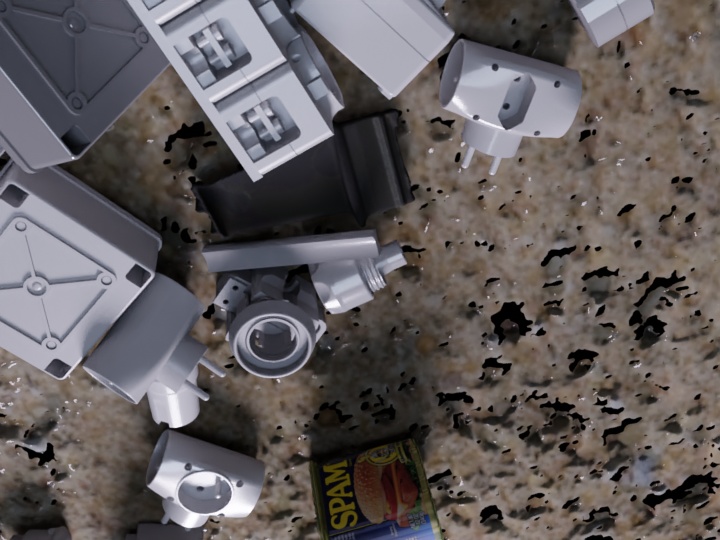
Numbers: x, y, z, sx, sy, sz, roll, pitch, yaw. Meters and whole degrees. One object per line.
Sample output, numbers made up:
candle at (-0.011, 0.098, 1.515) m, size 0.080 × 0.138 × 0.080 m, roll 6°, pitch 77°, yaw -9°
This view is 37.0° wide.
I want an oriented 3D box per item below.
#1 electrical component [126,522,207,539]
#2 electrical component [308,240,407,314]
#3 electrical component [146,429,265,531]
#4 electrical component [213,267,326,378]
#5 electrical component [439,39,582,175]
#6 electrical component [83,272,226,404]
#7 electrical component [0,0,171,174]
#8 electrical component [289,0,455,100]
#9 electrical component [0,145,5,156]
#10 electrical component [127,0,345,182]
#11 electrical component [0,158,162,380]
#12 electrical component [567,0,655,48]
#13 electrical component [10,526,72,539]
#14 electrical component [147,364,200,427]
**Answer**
electrical component at (-0.155, 0.252, 0.836) m, size 0.061 × 0.061 × 0.096 m, roll 6°, pitch 119°, yaw -9°
electrical component at (0.000, 0.000, 0.716) m, size 0.062 × 0.043 × 0.043 m, roll -24°, pitch 120°, yaw 6°
electrical component at (-0.122, 0.164, 0.798) m, size 0.077 × 0.044 × 0.079 m, roll 22°, pitch 116°, yaw -18°
electrical component at (-0.059, 0.035, 0.722) m, size 0.078 × 0.057 × 0.058 m, roll 29°, pitch 113°, yaw -21°
electrical component at (0.087, -0.096, 0.669) m, size 0.077 × 0.043 × 0.079 m, roll 12°, pitch 119°, yaw -13°
electrical component at (-0.127, 0.055, 0.708) m, size 0.079 × 0.044 × 0.077 m, roll 35°, pitch 73°, yaw -3°
electrical component at (-0.169, -0.128, 0.583) m, size 0.056 × 0.108 × 0.108 m, roll -5°, pitch 130°, yaw 43°
electrical component at (0.003, -0.157, 0.614) m, size 0.096 × 0.061 × 0.061 m, roll 38°, pitch 109°, yaw -24°
electrical component at (-0.244, -0.100, 0.592) m, size 0.056 × 0.108 × 0.108 m, roll -9°, pitch 132°, yaw 48°
electrical component at (-0.073, -0.140, 0.600) m, size 0.062 × 0.089 × 0.150 m, roll -28°, pitch 119°, yaw 10°
electrical component at (-0.202, -0.003, 0.686) m, size 0.109 × 0.056 × 0.108 m, roll 36°, pitch 111°, yaw -23°
electrical component at (0.106, -0.185, 0.614) m, size 0.074 × 0.052 × 0.138 m, roll -31°, pitch 119°, yaw 12°
electrical component at (-0.252, 0.218, 0.817) m, size 0.062 × 0.048 × 0.048 m, roll 1°, pitch 120°, yaw 1°
electrical component at (-0.132, 0.082, 0.753) m, size 0.040 × 0.040 × 0.046 m, roll -5°, pitch 126°, yaw -3°
